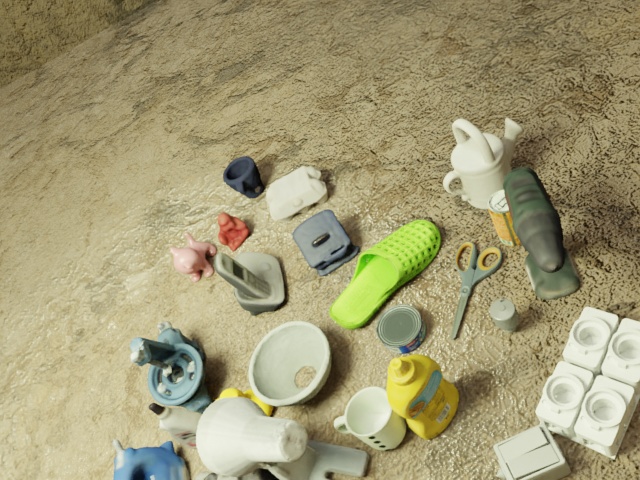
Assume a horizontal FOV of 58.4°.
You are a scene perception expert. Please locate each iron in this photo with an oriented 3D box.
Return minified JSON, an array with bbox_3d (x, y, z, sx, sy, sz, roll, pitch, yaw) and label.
[{"bbox_3d":[-0.306,0.471,0.990,0.118,0.142,0.257,-30,45,8],"label":"iron"}]

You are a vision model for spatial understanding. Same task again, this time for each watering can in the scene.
[{"bbox_3d":[0.304,-0.160,1.080,0.100,0.195,0.173,24,70,42],"label":"watering can"}]

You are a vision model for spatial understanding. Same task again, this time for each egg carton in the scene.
[{"bbox_3d":[-0.055,-0.108,1.356,0.150,0.070,0.107,-28,45,10],"label":"egg carton"}]

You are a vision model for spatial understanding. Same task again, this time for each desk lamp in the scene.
[{"bbox_3d":[-0.059,0.330,0.897,0.202,0.214,0.118,-2,54,31],"label":"desk lamp"}]

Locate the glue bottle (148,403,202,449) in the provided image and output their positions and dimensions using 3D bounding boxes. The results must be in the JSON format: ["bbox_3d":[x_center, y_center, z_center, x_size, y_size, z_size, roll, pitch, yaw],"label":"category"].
[{"bbox_3d":[-0.255,0.334,1.046,0.078,0.174,0.037,-23,46,15],"label":"glue bottle"}]

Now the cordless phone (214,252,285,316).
[{"bbox_3d":[-0.155,0.061,1.197,0.094,0.186,0.147,-27,45,11],"label":"cordless phone"}]

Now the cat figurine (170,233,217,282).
[{"bbox_3d":[-0.307,0.039,1.361,0.067,0.118,0.127,-21,47,17],"label":"cat figurine"}]

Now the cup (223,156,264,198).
[{"bbox_3d":[-0.183,-0.141,1.445,0.091,0.095,0.117,-24,46,14],"label":"cup"}]

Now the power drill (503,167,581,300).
[{"bbox_3d":[0.352,0.002,0.907,0.075,0.209,0.229,-20,47,18],"label":"power drill"}]

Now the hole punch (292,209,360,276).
[{"bbox_3d":[0.011,0.004,1.206,0.108,0.091,0.101,-34,44,4],"label":"hole punch"}]

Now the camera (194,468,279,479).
[{"bbox_3d":[-0.143,0.443,0.938,0.143,0.101,0.136,-20,47,17],"label":"camera"}]

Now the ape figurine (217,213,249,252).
[{"bbox_3d":[-0.216,-0.030,1.377,0.077,0.092,0.076,-16,48,21],"label":"ape figurine"}]

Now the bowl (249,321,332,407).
[{"bbox_3d":[-0.044,0.239,1.061,0.167,0.075,0.167,-17,48,20],"label":"bowl"}]

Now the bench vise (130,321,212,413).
[{"bbox_3d":[-0.311,0.237,1.127,0.121,0.220,0.206,-48,45,-10],"label":"bench vise"}]

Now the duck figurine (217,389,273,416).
[{"bbox_3d":[-0.146,0.305,1.064,0.104,0.086,0.077,-17,48,20],"label":"duck figurine"}]
